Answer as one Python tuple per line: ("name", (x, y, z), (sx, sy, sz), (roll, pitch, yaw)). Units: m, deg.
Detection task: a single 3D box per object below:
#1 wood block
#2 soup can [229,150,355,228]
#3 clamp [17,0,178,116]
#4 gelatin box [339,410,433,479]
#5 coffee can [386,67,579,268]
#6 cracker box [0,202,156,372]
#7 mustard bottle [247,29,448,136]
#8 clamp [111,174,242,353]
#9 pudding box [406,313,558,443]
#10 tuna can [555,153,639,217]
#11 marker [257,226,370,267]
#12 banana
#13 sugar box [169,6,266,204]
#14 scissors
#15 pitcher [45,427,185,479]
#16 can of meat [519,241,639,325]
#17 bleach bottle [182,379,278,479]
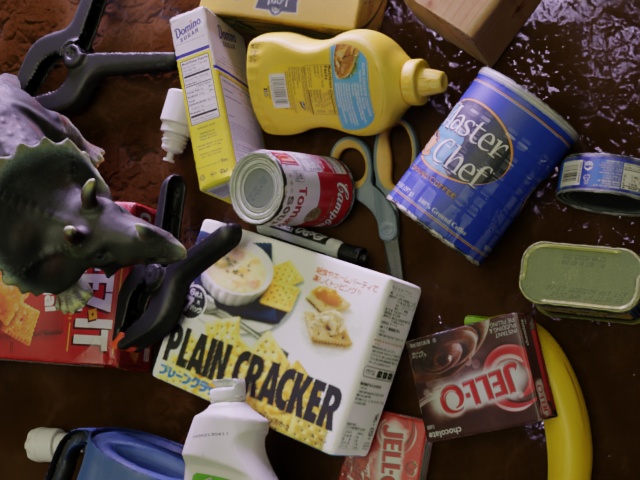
("wood block", (0.172, -0.271, 0.947), (0.090, 0.090, 0.206), (39, 96, 23))
("soup can", (-0.025, -0.046, 0.973), (0.069, 0.102, 0.068), (0, 90, 39))
("clamp", (-0.246, -0.190, 1.130), (0.210, 0.036, 0.165), (-42, 70, 13))
("gelatin box", (0.058, 0.197, 0.946), (0.073, 0.030, 0.089), (9, 85, 23))
("coffee can", (0.139, -0.062, 0.918), (0.103, 0.102, 0.140), (39, 96, 23))
("cracker box", (-0.273, 0.044, 1.082), (0.214, 0.072, 0.164), (1, 82, 21))
("mustard bottle", (0.026, -0.144, 0.978), (0.192, 0.058, 0.096), (5, 114, 32))
("clamp", (-0.135, 0.033, 0.978), (0.120, 0.039, 0.171), (27, 97, 50))
("pudding box", (0.135, 0.117, 0.899), (0.114, 0.039, 0.090), (-21, 74, 37))
("tuna can", (0.241, -0.045, 0.884), (0.086, 0.086, 0.034), (8, 82, 23))
("marker", (-0.007, 0.001, 1.004), (0.121, 0.020, 0.020), (19, 88, 30))
("banana", (0.191, 0.140, 0.902), (0.070, 0.037, 0.198), (-35, 67, 35))
("sugar box", (-0.094, -0.126, 1.028), (0.048, 0.093, 0.176), (-19, 74, 17))
("scissors", (0.047, -0.017, 0.995), (0.096, 0.016, 0.202), (5, 83, 24))
("pitcher", (-0.195, 0.300, 0.982), (0.144, 0.149, 0.243), (20, 93, -19))
("can of meat", (0.220, 0.035, 0.879), (0.102, 0.083, 0.057), (5, 83, 23))
("bleach bottle", (-0.063, 0.240, 0.881), (0.103, 0.068, 0.251), (-8, 75, 19))
